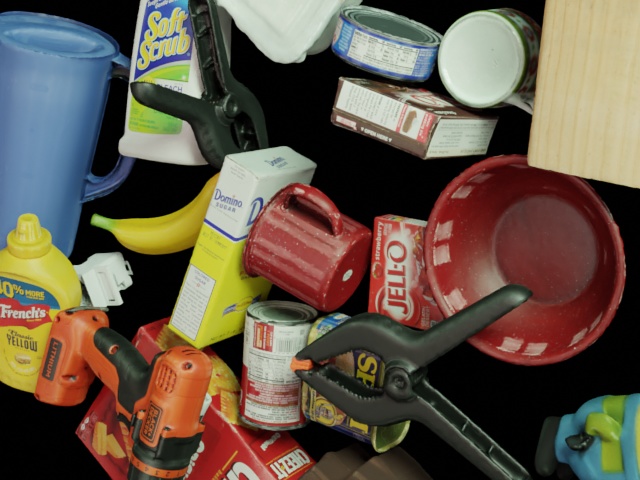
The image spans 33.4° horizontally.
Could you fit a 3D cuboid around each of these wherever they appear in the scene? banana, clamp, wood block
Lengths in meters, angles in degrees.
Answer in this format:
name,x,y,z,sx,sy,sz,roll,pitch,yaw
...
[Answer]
name,x,y,z,sx,sy,sz,roll,pitch,yaw
banana,-0.134,-0.019,1.009,0.198,0.069,0.037,-16,58,39
clamp,-0.097,-0.112,0.921,0.039,0.120,0.171,7,137,42
wood block,0.208,-0.150,0.722,0.090,0.090,0.206,15,114,31
clamp,0.075,0.117,0.843,0.210,0.036,0.164,-3,101,30

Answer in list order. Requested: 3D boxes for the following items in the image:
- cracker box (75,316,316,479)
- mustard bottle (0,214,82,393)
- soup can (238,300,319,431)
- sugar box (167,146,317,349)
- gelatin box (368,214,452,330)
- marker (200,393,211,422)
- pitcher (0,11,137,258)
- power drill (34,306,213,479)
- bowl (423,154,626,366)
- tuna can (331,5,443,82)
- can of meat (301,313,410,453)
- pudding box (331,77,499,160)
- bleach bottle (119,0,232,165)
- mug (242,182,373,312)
name,x,y,z,sx,sy,sz,roll,pitch,yaw
cracker box,-0.126,0.206,1.043,0.214,0.072,0.164,46,120,18
mustard bottle,-0.281,0.060,1.045,0.096,0.058,0.192,14,122,12
soup can,-0.037,0.113,0.967,0.069,0.068,0.102,13,105,32
sugar box,-0.069,0.006,0.953,0.048,0.093,0.176,34,117,23
gelatin box,0.079,0.028,0.894,0.073,0.030,0.089,13,106,32
marker,-0.132,0.191,0.989,0.020,0.020,0.121,37,115,23
pitcher,-0.274,-0.093,1.062,0.149,0.144,0.243,35,121,38
power drill,-0.185,0.157,0.985,0.188,0.057,0.184,27,104,35
bowl,0.162,0.012,0.819,0.162,0.055,0.162,7,103,33
tuna can,0.053,-0.156,0.844,0.086,0.085,0.034,30,116,26
can of meat,0.034,0.121,0.928,0.084,0.057,0.102,17,108,34
pudding box,0.074,-0.095,0.824,0.090,0.113,0.039,24,110,28
bleach bottle,-0.128,-0.198,0.974,0.103,0.067,0.251,10,102,31
mug,-0.006,0.001,0.906,0.082,0.093,0.117,29,140,21
